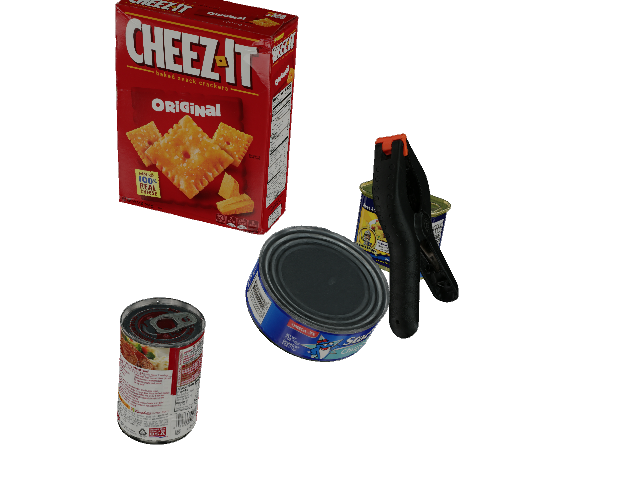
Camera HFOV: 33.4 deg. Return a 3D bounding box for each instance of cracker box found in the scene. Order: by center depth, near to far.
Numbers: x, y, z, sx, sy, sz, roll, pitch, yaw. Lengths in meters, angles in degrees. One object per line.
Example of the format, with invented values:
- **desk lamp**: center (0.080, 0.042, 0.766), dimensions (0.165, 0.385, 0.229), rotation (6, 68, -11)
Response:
- **cracker box**: center (-0.115, -0.124, 1.044), dimensions (0.164, 0.214, 0.072), rotation (14, 33, 15)

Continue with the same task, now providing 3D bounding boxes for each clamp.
- **clamp**: center (0.074, -0.002, 0.920), dimensions (0.039, 0.171, 0.120), rotation (-12, 17, 24)

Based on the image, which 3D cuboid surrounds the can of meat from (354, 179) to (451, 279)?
- **can of meat**: center (0.088, -0.012, 1.186), dimensions (0.102, 0.084, 0.057), rotation (23, 26, 31)

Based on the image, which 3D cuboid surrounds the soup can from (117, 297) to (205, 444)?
- **soup can**: center (-0.131, 0.107, 0.875), dimensions (0.068, 0.102, 0.068), rotation (6, 29, -4)

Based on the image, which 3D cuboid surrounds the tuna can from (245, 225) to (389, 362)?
- **tuna can**: center (-0.003, 0.033, 0.663), dimensions (0.086, 0.086, 0.034), rotation (0, -42, -28)
